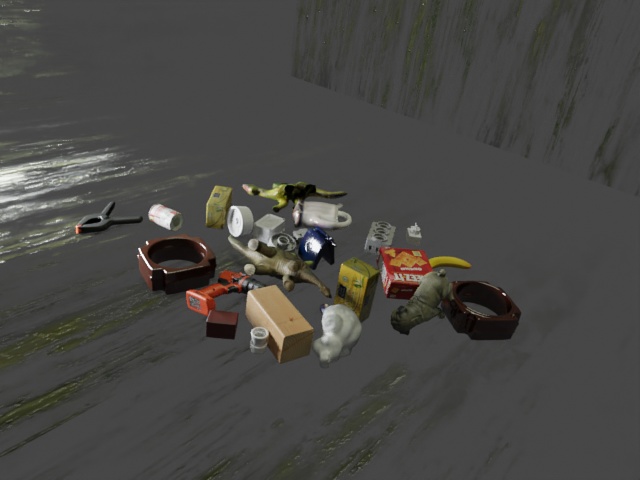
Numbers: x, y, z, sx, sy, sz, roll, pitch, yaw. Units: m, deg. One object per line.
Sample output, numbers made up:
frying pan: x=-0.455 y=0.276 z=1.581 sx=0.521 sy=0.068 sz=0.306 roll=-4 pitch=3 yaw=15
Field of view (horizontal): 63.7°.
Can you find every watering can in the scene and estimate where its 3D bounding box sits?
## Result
watering can: x=0.006 y=-0.100 z=1.985 sx=0.224 sy=0.103 sz=0.352 roll=7 pitch=16 yaw=-4

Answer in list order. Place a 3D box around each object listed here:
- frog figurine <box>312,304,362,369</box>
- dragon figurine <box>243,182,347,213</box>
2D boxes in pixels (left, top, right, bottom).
frog figurine: x=0.043 y=0.248 z=1.325 sx=0.122 sy=0.135 sz=0.162 roll=-3 pitch=25 yaw=12
dragon figurine: x=-0.115 y=-0.208 z=2.143 sx=0.411 sy=0.120 sz=0.246 roll=-3 pitch=23 yaw=-24
